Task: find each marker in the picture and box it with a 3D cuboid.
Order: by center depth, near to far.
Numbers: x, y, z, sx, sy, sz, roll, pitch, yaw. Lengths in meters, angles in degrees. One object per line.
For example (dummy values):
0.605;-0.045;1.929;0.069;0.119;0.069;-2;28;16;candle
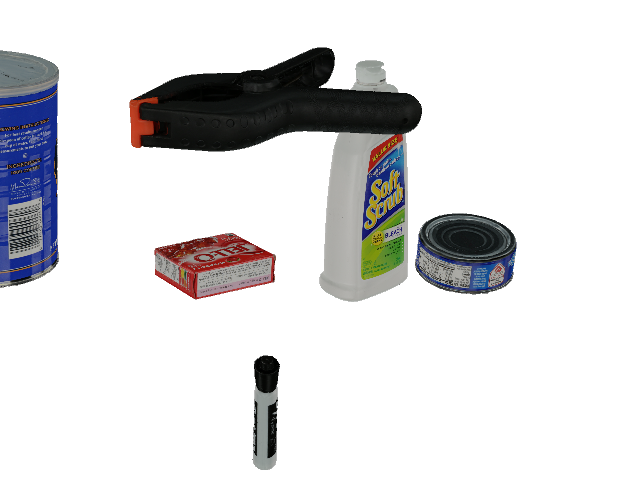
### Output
-0.041;0.131;0.808;0.020;0.121;0.020;2;42;-2;marker

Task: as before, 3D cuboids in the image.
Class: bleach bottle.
0.048;-0.066;1.149;0.102;0.251;0.068;-20;30;-35;bleach bottle

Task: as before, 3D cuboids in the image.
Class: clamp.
-0.037;-0.088;0.656;0.171;0.039;0.120;-6;22;-20;clamp

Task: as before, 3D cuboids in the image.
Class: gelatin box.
-0.097;0.022;0.982;0.089;0.030;0.073;-12;24;-35;gelatin box

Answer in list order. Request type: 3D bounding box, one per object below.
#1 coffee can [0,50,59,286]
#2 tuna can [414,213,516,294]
-0.232;-0.051;0.735;0.103;0.140;0.103;5;23;-2;coffee can
0.126;0.010;0.924;0.086;0.034;0.086;2;29;-1;tuna can
